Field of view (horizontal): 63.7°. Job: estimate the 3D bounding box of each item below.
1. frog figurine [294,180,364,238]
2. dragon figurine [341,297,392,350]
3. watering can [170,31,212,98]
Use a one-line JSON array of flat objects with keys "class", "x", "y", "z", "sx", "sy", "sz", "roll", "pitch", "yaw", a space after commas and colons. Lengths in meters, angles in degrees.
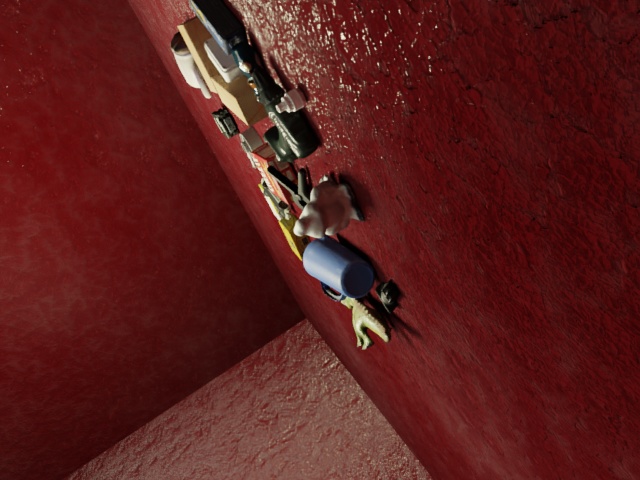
[{"class": "frog figurine", "x": 0.004, "y": -0.060, "z": 1.194, "sx": 0.125, "sy": 0.160, "sz": 0.134, "roll": 51, "pitch": 166, "yaw": 36}, {"class": "dragon figurine", "x": 0.124, "y": 0.193, "z": 1.560, "sx": 0.406, "sy": 0.123, "sz": 0.244, "roll": 121, "pitch": 124, "yaw": -77}, {"class": "watering can", "x": -0.460, "y": -0.650, "z": 1.849, "sx": 0.219, "sy": 0.104, "sz": 0.355, "roll": 71, "pitch": 173, "yaw": -49}]
